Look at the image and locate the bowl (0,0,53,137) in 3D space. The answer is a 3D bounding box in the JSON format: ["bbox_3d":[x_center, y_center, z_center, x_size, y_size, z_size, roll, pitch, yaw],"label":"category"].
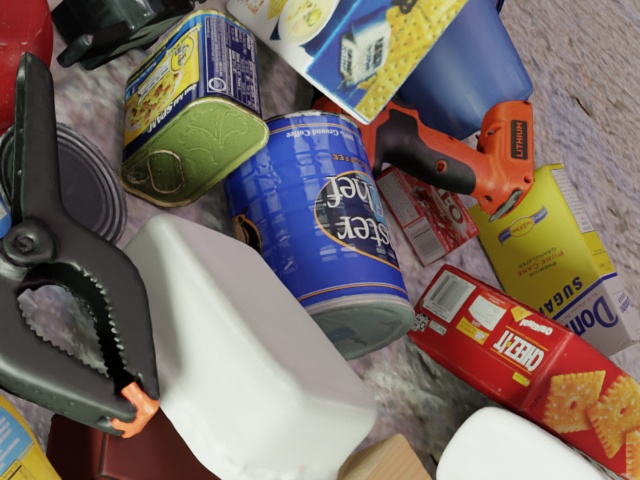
[{"bbox_3d":[-0.207,-0.134,0.595,0.162,0.055,0.162,31,43,-34],"label":"bowl"}]

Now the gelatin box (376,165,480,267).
[{"bbox_3d":[0.092,-0.030,0.916,0.089,0.030,0.073,60,33,2],"label":"gelatin box"}]

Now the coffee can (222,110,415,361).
[{"bbox_3d":[-0.005,0.001,0.703,0.102,0.103,0.140,14,53,-46],"label":"coffee can"}]

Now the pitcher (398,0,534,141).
[{"bbox_3d":[0.102,-0.218,0.986,0.243,0.149,0.145,59,20,-4],"label":"pitcher"}]

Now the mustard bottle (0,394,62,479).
[{"bbox_3d":[-0.157,0.114,0.458,0.191,0.058,0.096,52,38,-9],"label":"mustard bottle"}]

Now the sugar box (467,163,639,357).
[{"bbox_3d":[0.213,0.029,0.967,0.048,0.093,0.176,-6,68,-53],"label":"sugar box"}]

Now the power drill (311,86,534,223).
[{"bbox_3d":[0.082,-0.102,0.880,0.187,0.057,0.184,15,58,-13],"label":"power drill"}]

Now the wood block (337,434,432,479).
[{"bbox_3d":[-0.008,0.197,0.555,0.091,0.090,0.205,58,34,1],"label":"wood block"}]

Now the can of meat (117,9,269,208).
[{"bbox_3d":[-0.082,-0.083,0.674,0.057,0.102,0.084,26,43,-36],"label":"can of meat"}]

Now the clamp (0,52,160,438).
[{"bbox_3d":[-0.143,0.002,0.521,0.210,0.036,0.164,45,51,4],"label":"clamp"}]

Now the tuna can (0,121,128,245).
[{"bbox_3d":[-0.152,-0.023,0.595,0.086,0.034,0.086,32,42,-34],"label":"tuna can"}]

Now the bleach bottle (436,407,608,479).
[{"bbox_3d":[0.141,0.162,0.721,0.103,0.068,0.250,36,-1,17],"label":"bleach bottle"}]

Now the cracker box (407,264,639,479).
[{"bbox_3d":[0.186,0.117,0.813,0.213,0.072,0.164,36,-2,-30],"label":"cracker box"}]

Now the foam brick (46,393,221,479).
[{"bbox_3d":[-0.093,0.115,0.545,0.078,0.051,0.053,30,42,-35],"label":"foam brick"}]
